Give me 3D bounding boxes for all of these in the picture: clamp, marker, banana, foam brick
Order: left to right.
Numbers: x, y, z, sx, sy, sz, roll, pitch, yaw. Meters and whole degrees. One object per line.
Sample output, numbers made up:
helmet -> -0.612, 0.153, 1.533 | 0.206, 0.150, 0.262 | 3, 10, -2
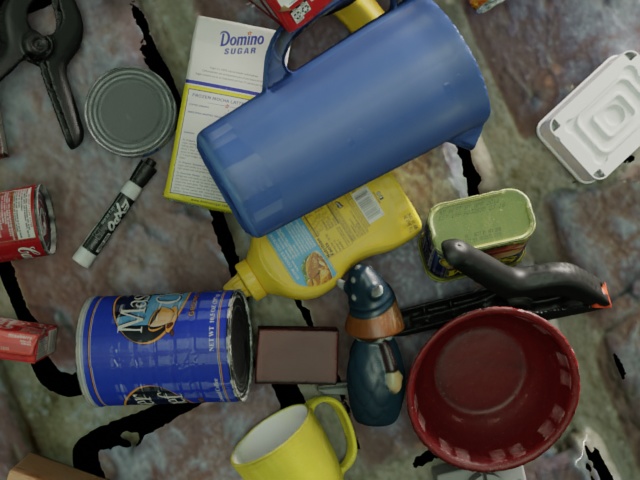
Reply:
clamp -> -0.258, -0.170, 1.000 | 0.120, 0.039, 0.171 | 25, 76, -28
marker -> -0.195, -0.027, 1.022 | 0.020, 0.020, 0.121 | 35, 89, -2
foam brick -> -0.022, 0.108, 1.013 | 0.078, 0.053, 0.051 | 1, 91, -3
banana -> 0.012, -0.221, 1.022 | 0.198, 0.037, 0.070 | 31, 106, -1
clamp -> 0.176, 0.045, 0.986 | 0.209, 0.165, 0.036 | -1, 62, -11

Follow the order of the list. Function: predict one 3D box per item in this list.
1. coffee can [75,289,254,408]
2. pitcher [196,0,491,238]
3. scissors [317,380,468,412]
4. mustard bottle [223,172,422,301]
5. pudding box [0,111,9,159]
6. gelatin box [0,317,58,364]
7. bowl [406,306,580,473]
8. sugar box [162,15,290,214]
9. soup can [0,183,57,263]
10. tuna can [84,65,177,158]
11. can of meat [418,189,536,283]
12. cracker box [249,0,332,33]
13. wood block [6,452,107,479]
coffee can -> -0.139, 0.099, 0.972 | 0.140, 0.102, 0.103 | -3, 91, 7
pitcher -> 0.013, -0.114, 0.940 | 0.242, 0.145, 0.149 | -30, 63, -5
scissors -> 0.106, 0.160, 1.037 | 0.201, 0.016, 0.096 | -16, 91, -2
mustard bottle -> -0.007, 0.001, 1.009 | 0.191, 0.058, 0.096 | -32, 86, -2
pudding box -> -0.349, -0.125, 1.005 | 0.090, 0.039, 0.113 | -12, 91, -3
gelatin box -> -0.288, 0.090, 0.983 | 0.073, 0.089, 0.030 | 9, 90, -3
bowl -> 0.155, 0.131, 0.992 | 0.162, 0.055, 0.162 | -1, 105, -5
sugar box -> -0.087, -0.116, 1.013 | 0.093, 0.048, 0.176 | 11, 86, -3
soup can -> -0.304, -0.012, 0.993 | 0.102, 0.068, 0.068 | -8, 91, -2
tuna can -> -0.179, -0.121, 1.014 | 0.086, 0.034, 0.086 | 0, 91, -2
can of meat -> 0.146, -0.005, 0.997 | 0.102, 0.084, 0.057 | -13, 73, -2
cracker box -> -0.024, -0.289, 0.939 | 0.164, 0.214, 0.072 | -40, 133, -2
wood block -> -0.195, 0.280, 0.988 | 0.206, 0.091, 0.090 | 20, 90, -3
